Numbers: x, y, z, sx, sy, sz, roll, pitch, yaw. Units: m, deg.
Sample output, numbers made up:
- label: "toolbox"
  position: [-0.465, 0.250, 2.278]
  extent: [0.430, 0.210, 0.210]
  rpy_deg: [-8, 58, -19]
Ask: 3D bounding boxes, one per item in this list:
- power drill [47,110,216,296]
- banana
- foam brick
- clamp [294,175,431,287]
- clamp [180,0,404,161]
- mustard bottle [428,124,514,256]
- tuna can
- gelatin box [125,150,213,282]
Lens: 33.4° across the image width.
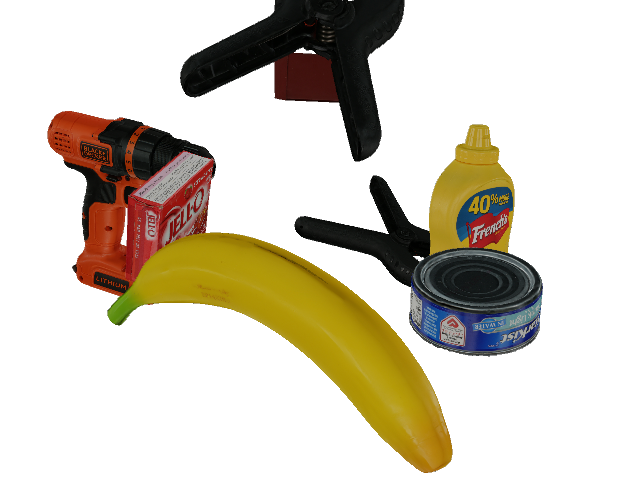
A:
- label: "power drill"
  position: [-0.187, -0.031, 1.078]
  extent: [0.185, 0.188, 0.057]
  rpy_deg: [17, 31, 23]
- label: "banana"
  position: [-0.016, 0.041, 0.516]
  extent: [0.198, 0.070, 0.037]
  rpy_deg: [22, 21, 27]
- label: "foam brick"
  position: [-0.007, -0.177, 1.161]
  extent: [0.078, 0.051, 0.053]
  rpy_deg: [0, 11, -17]
- label: "clamp"
  position: [0.083, 0.006, 1.240]
  extent: [0.164, 0.036, 0.210]
  rpy_deg: [-24, 53, -40]
- label: "clamp"
  position: [0.010, -0.121, 0.637]
  extent: [0.120, 0.171, 0.039]
  rpy_deg: [32, -28, 7]
- label: "mustard bottle"
  position: [0.145, -0.016, 1.027]
  extent: [0.096, 0.192, 0.058]
  rpy_deg: [-10, 20, -37]
- label: "tuna can"
  position: [0.101, 0.038, 0.695]
  extent: [0.086, 0.034, 0.086]
  rpy_deg: [0, 28, 0]
- label: "gelatin box"
  position: [-0.113, -0.016, 0.803]
  extent: [0.030, 0.073, 0.089]
  rpy_deg: [18, 32, 13]
